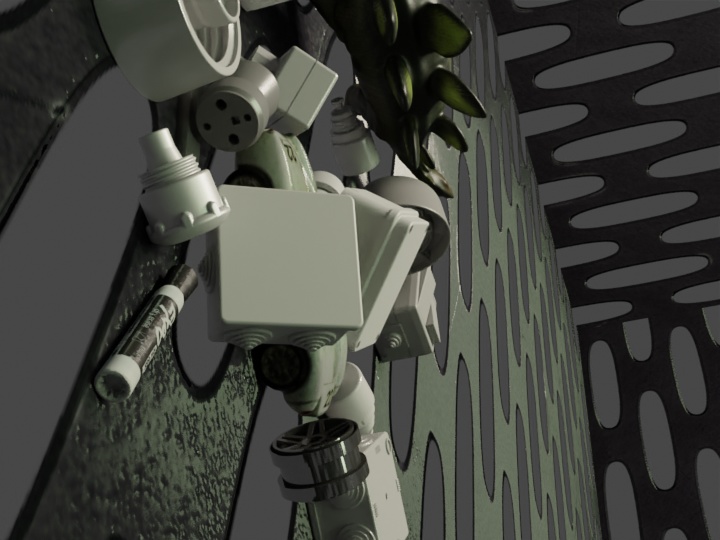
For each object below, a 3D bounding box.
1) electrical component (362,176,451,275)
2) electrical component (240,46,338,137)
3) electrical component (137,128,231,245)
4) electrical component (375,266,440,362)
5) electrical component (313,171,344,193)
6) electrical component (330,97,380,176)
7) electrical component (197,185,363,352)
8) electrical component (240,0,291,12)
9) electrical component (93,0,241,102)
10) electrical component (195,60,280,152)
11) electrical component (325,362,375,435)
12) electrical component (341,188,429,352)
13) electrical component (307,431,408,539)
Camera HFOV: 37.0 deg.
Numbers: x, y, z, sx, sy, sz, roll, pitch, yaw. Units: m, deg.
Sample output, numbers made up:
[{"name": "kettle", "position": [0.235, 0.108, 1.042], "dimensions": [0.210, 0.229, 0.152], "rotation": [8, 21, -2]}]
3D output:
[{"name": "electrical component", "position": [0.034, -0.037, 1.001], "dimensions": [0.064, 0.099, 0.099], "rotation": [-92, 163, -53]}, {"name": "electrical component", "position": [-0.067, -0.135, 0.771], "dimensions": [0.047, 0.077, 0.066], "rotation": [-61, -165, -12]}, {"name": "electrical component", "position": [-0.104, -0.048, 0.602], "dimensions": [0.048, 0.048, 0.062], "rotation": [-47, 117, -72]}, {"name": "electrical component", "position": [0.043, 0.042, 1.037], "dimensions": [0.096, 0.061, 0.061], "rotation": [-81, 155, -53]}, {"name": "electrical component", "position": [-0.035, -0.048, 0.852], "dimensions": [0.055, 0.045, 0.045], "rotation": [-78, 152, -58]}, {"name": "electrical component", "position": [-0.009, -0.125, 1.013], "dimensions": [0.040, 0.040, 0.078], "rotation": [-76, 150, -59]}, {"name": "electrical component", "position": [-0.050, 0.000, 0.664], "dimensions": [0.048, 0.100, 0.099], "rotation": [133, -43, -61]}, {"name": "electrical component", "position": [-0.068, -0.238, 0.846], "dimensions": [0.095, 0.059, 0.053], "rotation": [-60, 136, -68]}, {"name": "electrical component", "position": [-0.107, -0.160, 0.640], "dimensions": [0.108, 0.060, 0.108], "rotation": [-12, 90, -75]}, {"name": "electrical component", "position": [-0.079, -0.106, 0.695], "dimensions": [0.055, 0.045, 0.045], "rotation": [-74, 149, -59]}, {"name": "electrical component", "position": [-0.008, 0.106, 0.843], "dimensions": [0.040, 0.040, 0.078], "rotation": [-87, 159, -43]}, {"name": "electrical component", "position": [0.000, 0.000, 0.814], "dimensions": [0.113, 0.057, 0.078], "rotation": [-66, 167, 8]}, {"name": "electrical component", "position": [-0.002, 0.172, 0.799], "dimensions": [0.100, 0.048, 0.099], "rotation": [-15, 94, -75]}]
